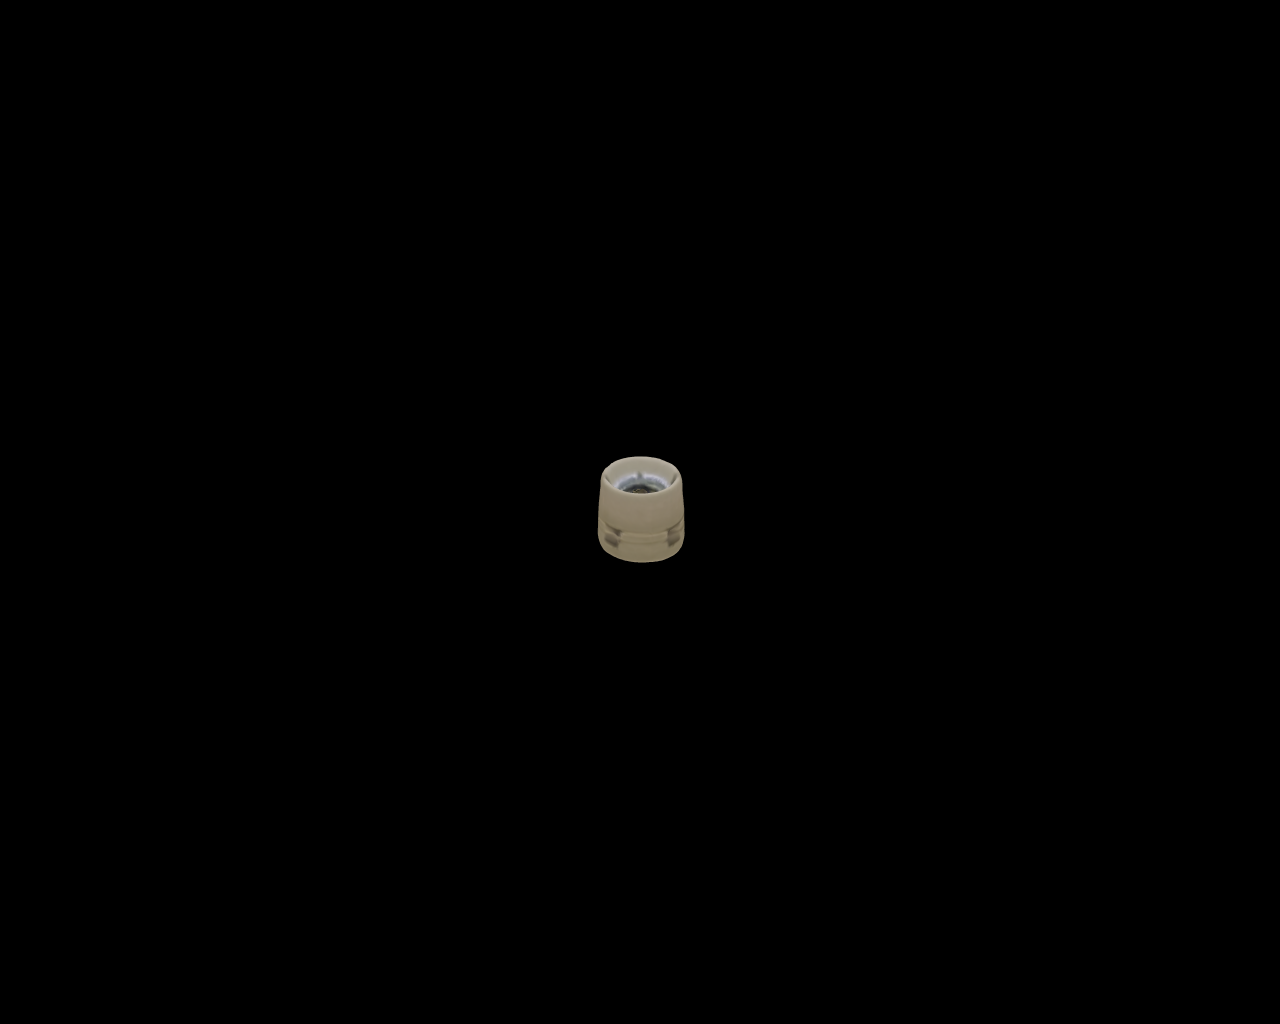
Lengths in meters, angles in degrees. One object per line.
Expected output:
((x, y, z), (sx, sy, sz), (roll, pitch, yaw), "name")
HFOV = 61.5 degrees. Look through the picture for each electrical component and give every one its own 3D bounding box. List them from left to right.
((0.001, -0.003, 0.650), (0.055, 0.047, 0.055), (0, 31, 0), "electrical component")
